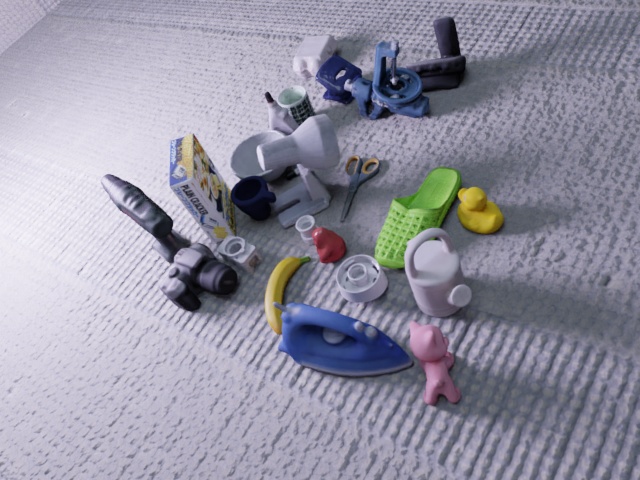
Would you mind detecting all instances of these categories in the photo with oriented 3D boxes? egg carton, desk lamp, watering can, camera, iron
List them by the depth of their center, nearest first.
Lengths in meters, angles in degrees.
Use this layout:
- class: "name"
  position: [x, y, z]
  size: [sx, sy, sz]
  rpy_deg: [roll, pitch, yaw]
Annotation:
- class: "watering can"
  position: [0.210, 0.054, 1.032]
  size: [0.172, 0.194, 0.101]
  rpy_deg: [27, 67, 36]
- class: "iron"
  position: [0.036, 0.169, 1.047]
  size: [0.257, 0.142, 0.119]
  rpy_deg: [7, 57, 27]
- class: "camera"
  position: [-0.263, 0.082, 1.265]
  size: [0.136, 0.101, 0.143]
  rpy_deg: [17, 62, 32]
- class: "desk lamp"
  position: [-0.041, -0.159, 1.289]
  size: [0.203, 0.214, 0.117]
  rpy_deg: [-28, 48, 0]
- class: "egg carton"
  position: [-0.012, -0.537, 1.670]
  size: [0.107, 0.070, 0.150]
  rpy_deg: [6, 56, 26]

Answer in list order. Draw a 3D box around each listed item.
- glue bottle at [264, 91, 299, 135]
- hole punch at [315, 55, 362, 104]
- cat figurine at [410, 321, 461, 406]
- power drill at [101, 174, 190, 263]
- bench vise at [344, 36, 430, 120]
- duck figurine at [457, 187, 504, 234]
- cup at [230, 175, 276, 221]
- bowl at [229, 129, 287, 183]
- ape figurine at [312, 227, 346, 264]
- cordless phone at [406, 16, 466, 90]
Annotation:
- class: "glue bottle"
  position: [-0.102, -0.308, 1.457]
  size: [0.078, 0.173, 0.037]
  rpy_deg: [-1, 54, 22]
- class: "hole punch"
  position: [0.057, -0.437, 1.549]
  size: [0.100, 0.091, 0.109]
  rpy_deg: [22, 64, 34]
- class: "cat figurine"
  position: [0.192, 0.202, 0.974]
  size: [0.067, 0.118, 0.127]
  rpy_deg: [-15, 50, 11]
- class: "power drill"
  position: [-0.405, -0.047, 1.352]
  size: [0.228, 0.209, 0.076]
  rpy_deg: [30, 69, 37]
- class: "bench vise"
  position: [0.147, -0.381, 1.382]
  size: [0.207, 0.220, 0.121]
  rpy_deg: [-6, 52, 18]
- class: "duck figurine"
  position: [0.320, -0.067, 1.154]
  size: [0.077, 0.086, 0.104]
  rpy_deg: [-41, 50, -11]
- class: "cup"
  position: [-0.142, -0.089, 1.354]
  size: [0.117, 0.095, 0.092]
  rpy_deg: [11, 59, 29]
- class: "bowl"
  position: [-0.142, -0.197, 1.452]
  size: [0.167, 0.075, 0.167]
  rpy_deg: [-11, 51, 14]
- class: "ape figurine"
  position: [0.011, 0.004, 1.220]
  size: [0.076, 0.092, 0.078]
  rpy_deg: [1, 54, 23]
- class: "cordless phone"
  position: [0.281, -0.471, 1.420]
  size: [0.147, 0.185, 0.094]
  rpy_deg: [-5, 52, 19]
